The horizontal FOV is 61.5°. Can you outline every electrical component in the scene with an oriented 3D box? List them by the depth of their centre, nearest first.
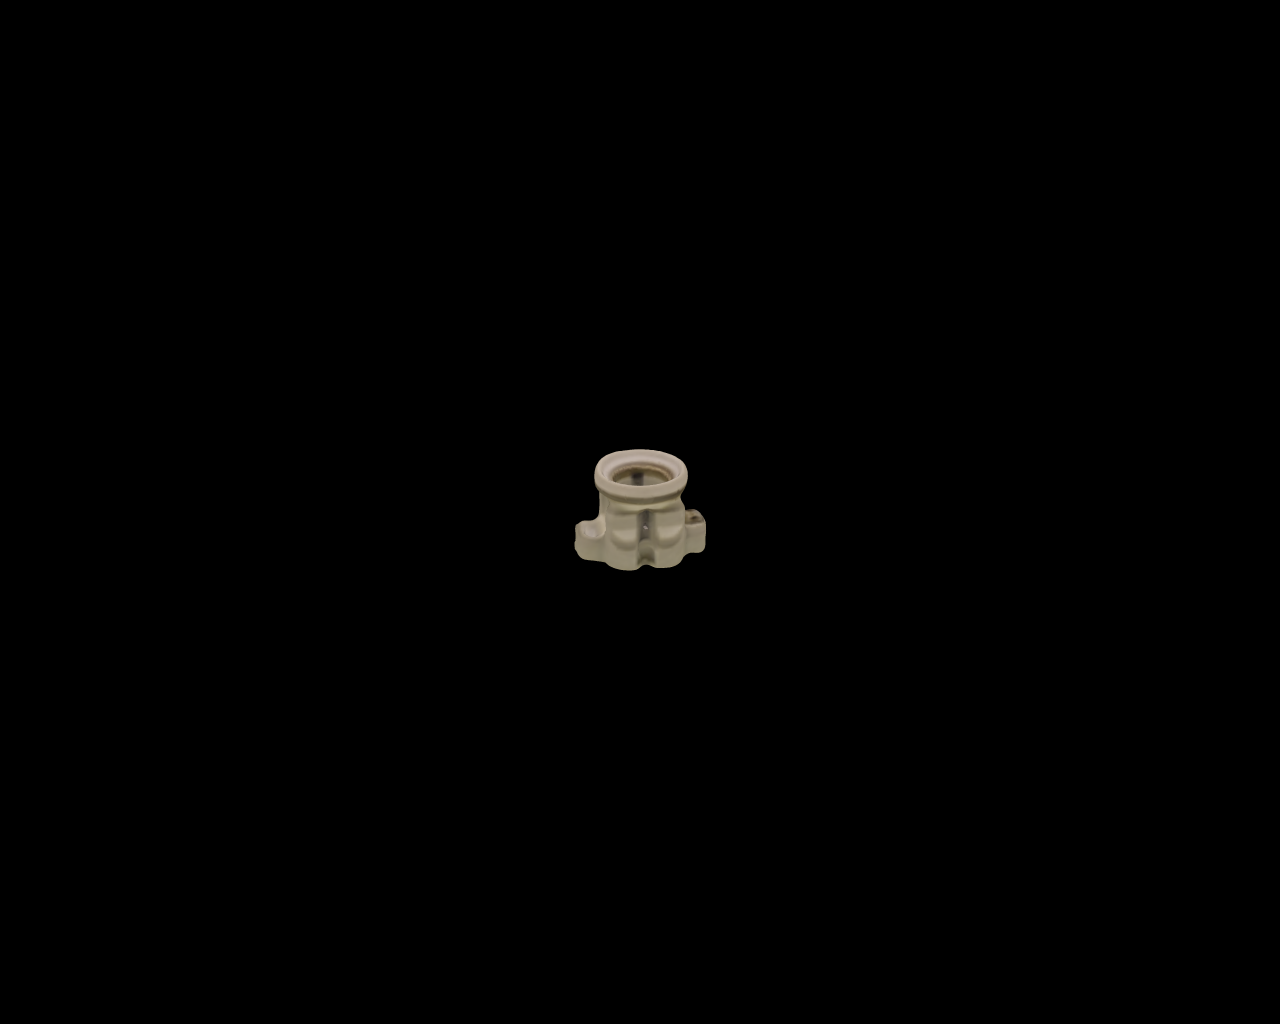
[{"bbox_3d":[0.001,-0.003,0.650,0.078,0.056,0.058,-4,28,-7],"label":"electrical component"}]
